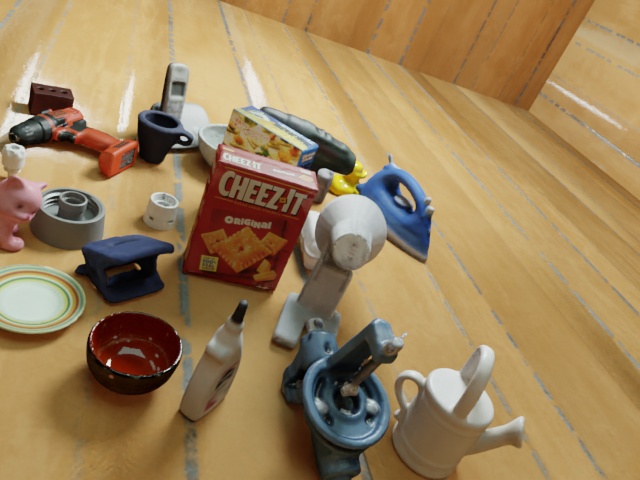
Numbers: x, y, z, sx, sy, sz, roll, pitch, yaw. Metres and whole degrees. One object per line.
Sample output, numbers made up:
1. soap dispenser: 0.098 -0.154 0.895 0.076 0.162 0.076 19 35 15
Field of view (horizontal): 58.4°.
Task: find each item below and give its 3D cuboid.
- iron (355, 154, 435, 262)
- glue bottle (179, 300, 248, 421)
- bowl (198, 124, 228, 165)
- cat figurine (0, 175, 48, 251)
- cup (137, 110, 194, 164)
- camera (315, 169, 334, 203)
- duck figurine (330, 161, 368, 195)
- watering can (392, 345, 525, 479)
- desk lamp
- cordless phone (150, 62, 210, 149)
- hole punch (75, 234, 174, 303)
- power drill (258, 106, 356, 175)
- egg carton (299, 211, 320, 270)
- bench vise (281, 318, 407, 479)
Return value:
1. iron: 0.198 -0.082 1.332 0.119 0.141 0.257 -1 38 -38
2. glue bottle: -0.119 0.139 0.695 0.037 0.173 0.078 31 30 11
3. bowl: -0.197 -0.188 1.272 0.168 0.074 0.167 19 30 -11
4. cat figurine: -0.451 -0.048 0.804 0.128 0.117 0.067 -1 38 -39
5. cup: -0.323 -0.201 1.176 0.118 0.095 0.091 22 29 -5
6. camera: -0.028 -0.176 1.355 0.143 0.101 0.137 27 29 4
7. duck figurine: 0.070 -0.157 1.413 0.105 0.086 0.077 6 34 -31
8. watering can: 0.189 0.224 0.771 0.173 0.194 0.101 19 29 -11
9. desk lamp: 0.026 0.049 0.912 0.118 0.213 0.203 23 29 -3
10. cordless phone: -0.295 -0.294 1.256 0.094 0.185 0.148 39 32 25
11. hole punch: -0.285 0.025 0.839 0.101 0.091 0.109 40 32 25
12. power drill: -0.050 -0.152 1.187 0.230 0.208 0.075 13 31 -20
13. egg carton: 0.010 0.004 1.122 0.107 0.069 0.150 13 31 -20
14. bench vise: 0.020 0.161 0.717 0.122 0.219 0.206 -4 40 -41
